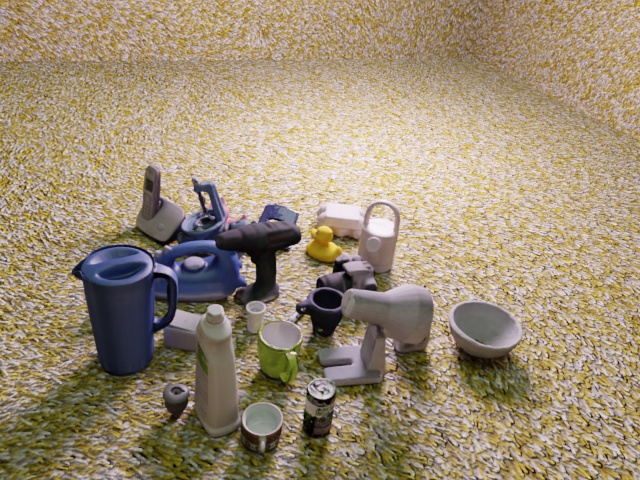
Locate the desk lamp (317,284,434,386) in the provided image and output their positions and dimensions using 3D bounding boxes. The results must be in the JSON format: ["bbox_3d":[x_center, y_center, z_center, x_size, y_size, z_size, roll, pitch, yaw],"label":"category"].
[{"bbox_3d":[0.112,0.187,1.164,0.203,0.213,0.117,-2,33,-15],"label":"desk lamp"}]

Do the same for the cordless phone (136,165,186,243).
[{"bbox_3d":[-0.424,-0.097,1.528,0.147,0.185,0.094,26,37,27],"label":"cordless phone"}]

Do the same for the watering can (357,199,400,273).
[{"bbox_3d":[0.158,-0.013,1.507,0.101,0.194,0.172,3,32,-7],"label":"watering can"}]

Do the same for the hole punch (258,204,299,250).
[{"bbox_3d":[-0.117,-0.037,1.585,0.108,0.091,0.101,13,33,10],"label":"hole punch"}]

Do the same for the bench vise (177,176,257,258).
[{"bbox_3d":[-0.263,-0.066,1.480,0.208,0.220,0.121,-6,35,-20],"label":"bench vise"}]

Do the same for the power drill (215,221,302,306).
[{"bbox_3d":[-0.145,0.049,1.334,0.230,0.208,0.075,-22,43,-38],"label":"power drill"}]

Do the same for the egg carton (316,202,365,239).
[{"bbox_3d":[0.063,-0.057,1.673,0.150,0.069,0.107,6,32,-3],"label":"egg carton"}]

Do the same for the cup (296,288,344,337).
[{"bbox_3d":[0.000,0.170,1.280,0.118,0.095,0.091,-6,34,-20],"label":"cup"}]

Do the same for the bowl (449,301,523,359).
[{"bbox_3d":[0.368,0.215,1.302,0.167,0.075,0.167,5,32,-3],"label":"bowl"}]

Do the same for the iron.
[{"bbox_3d":[-0.304,0.059,1.348,0.259,0.141,0.118,-3,34,-16],"label":"iron"}]

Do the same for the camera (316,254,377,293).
[{"bbox_3d":[0.058,0.095,1.404,0.137,0.101,0.142,-7,35,-21],"label":"camera"}]

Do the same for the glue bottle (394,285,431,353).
[{"bbox_3d":[0.211,0.170,1.249,0.078,0.173,0.037,-3,34,-16],"label":"glue bottle"}]

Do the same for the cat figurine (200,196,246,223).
[{"bbox_3d":[-0.259,-0.059,1.566,0.127,0.118,0.067,12,33,8],"label":"cat figurine"}]

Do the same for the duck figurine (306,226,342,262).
[{"bbox_3d":[0.014,0.006,1.550,0.104,0.086,0.078,23,36,24],"label":"duck figurine"}]
